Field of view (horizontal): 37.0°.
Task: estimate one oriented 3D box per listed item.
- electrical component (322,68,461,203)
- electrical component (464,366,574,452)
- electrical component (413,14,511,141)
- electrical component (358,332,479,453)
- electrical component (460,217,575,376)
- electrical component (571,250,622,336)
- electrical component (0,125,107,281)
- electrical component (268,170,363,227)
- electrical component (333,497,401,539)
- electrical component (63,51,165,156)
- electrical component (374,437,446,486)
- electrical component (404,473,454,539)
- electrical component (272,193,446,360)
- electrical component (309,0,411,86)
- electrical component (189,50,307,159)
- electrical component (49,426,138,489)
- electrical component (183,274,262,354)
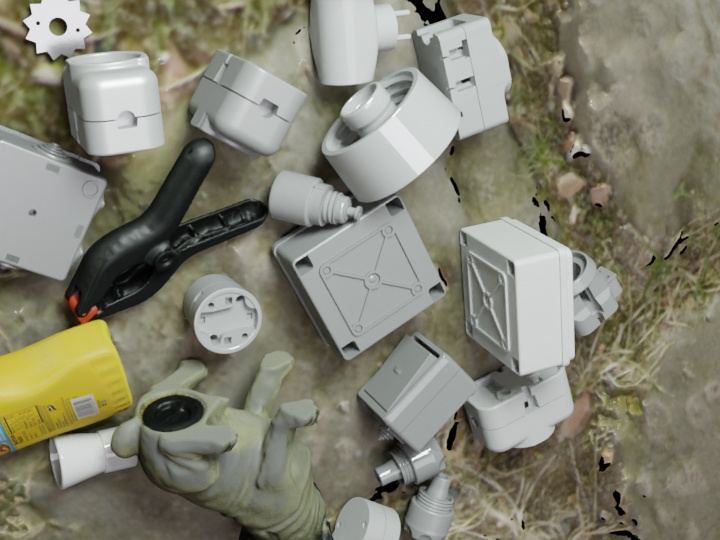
[{"bbox_3d":[0.018,-0.112,0.845,0.108,0.108,0.060,-45,113,-4],"label":"electrical component"},{"bbox_3d":[0.150,0.127,1.012,0.095,0.054,0.059,-25,116,-15],"label":"electrical component"},{"bbox_3d":[0.087,-0.161,0.889,0.056,0.050,0.089,-22,114,-16],"label":"electrical component"},{"bbox_3d":[0.044,0.110,0.954,0.096,0.062,0.061,-46,119,-4],"label":"electrical component"},{"bbox_3d":[0.136,0.021,0.940,0.056,0.109,0.108,-13,112,-17],"label":"electrical component"},{"bbox_3d":[0.199,0.019,0.997,0.078,0.058,0.057,-40,121,-7],"label":"electrical component"},{"bbox_3d":[-0.241,-0.047,0.781,0.100,0.048,0.099,21,98,-31],"label":"electrical component"},{"bbox_3d":[-0.036,-0.054,0.858,0.078,0.040,0.040,15,104,16],"label":"electrical component"},{"bbox_3d":[-0.027,0.270,0.980,0.074,0.052,0.138,26,95,-29],"label":"electrical component"},{"bbox_3d":[-0.175,-0.120,0.758,0.054,0.095,0.059,-11,111,-21],"label":"electrical component"},{"bbox_3d":[0.044,0.177,0.987,0.062,0.043,0.043,-24,115,-14],"label":"electrical component"},{"bbox_3d":[0.069,0.222,1.014,0.043,0.043,0.062,13,100,-27],"label":"electrical component"},{"bbox_3d":[0.000,0.000,0.900,0.109,0.056,0.108,-33,117,-11],"label":"electrical component"},{"bbox_3d":[0.004,-0.189,0.846,0.079,0.044,0.077,-11,111,-21],"label":"electrical component"},{"bbox_3d":[-0.087,-0.121,0.798,0.054,0.095,0.059,26,95,-29],"label":"electrical component"},{"bbox_3d":[-0.212,0.147,0.863,0.065,0.044,0.044,-9,111,-26],"label":"electrical component"},{"bbox_3d":[-0.112,0.033,0.866,0.055,0.047,0.055,-8,110,-22],"label":"electrical component"}]
